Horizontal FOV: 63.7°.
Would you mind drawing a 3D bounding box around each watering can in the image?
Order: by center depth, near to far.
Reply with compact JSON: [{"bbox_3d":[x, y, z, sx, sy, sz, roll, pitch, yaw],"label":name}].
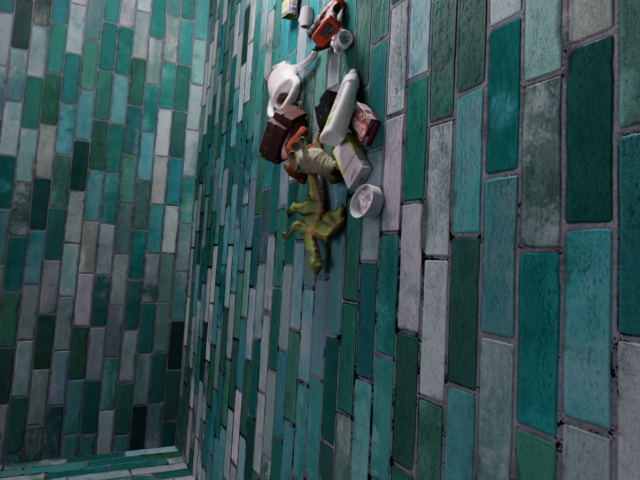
[{"bbox_3d":[-0.121,-0.649,2.077,0.342,0.103,0.229,-52,39,27],"label":"watering can"}]

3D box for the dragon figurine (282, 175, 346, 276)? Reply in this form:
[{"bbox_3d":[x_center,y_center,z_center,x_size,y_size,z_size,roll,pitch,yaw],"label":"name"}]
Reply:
[{"bbox_3d":[0.005,-0.087,1.735,0.244,0.122,0.410,13,91,46],"label":"dragon figurine"}]
